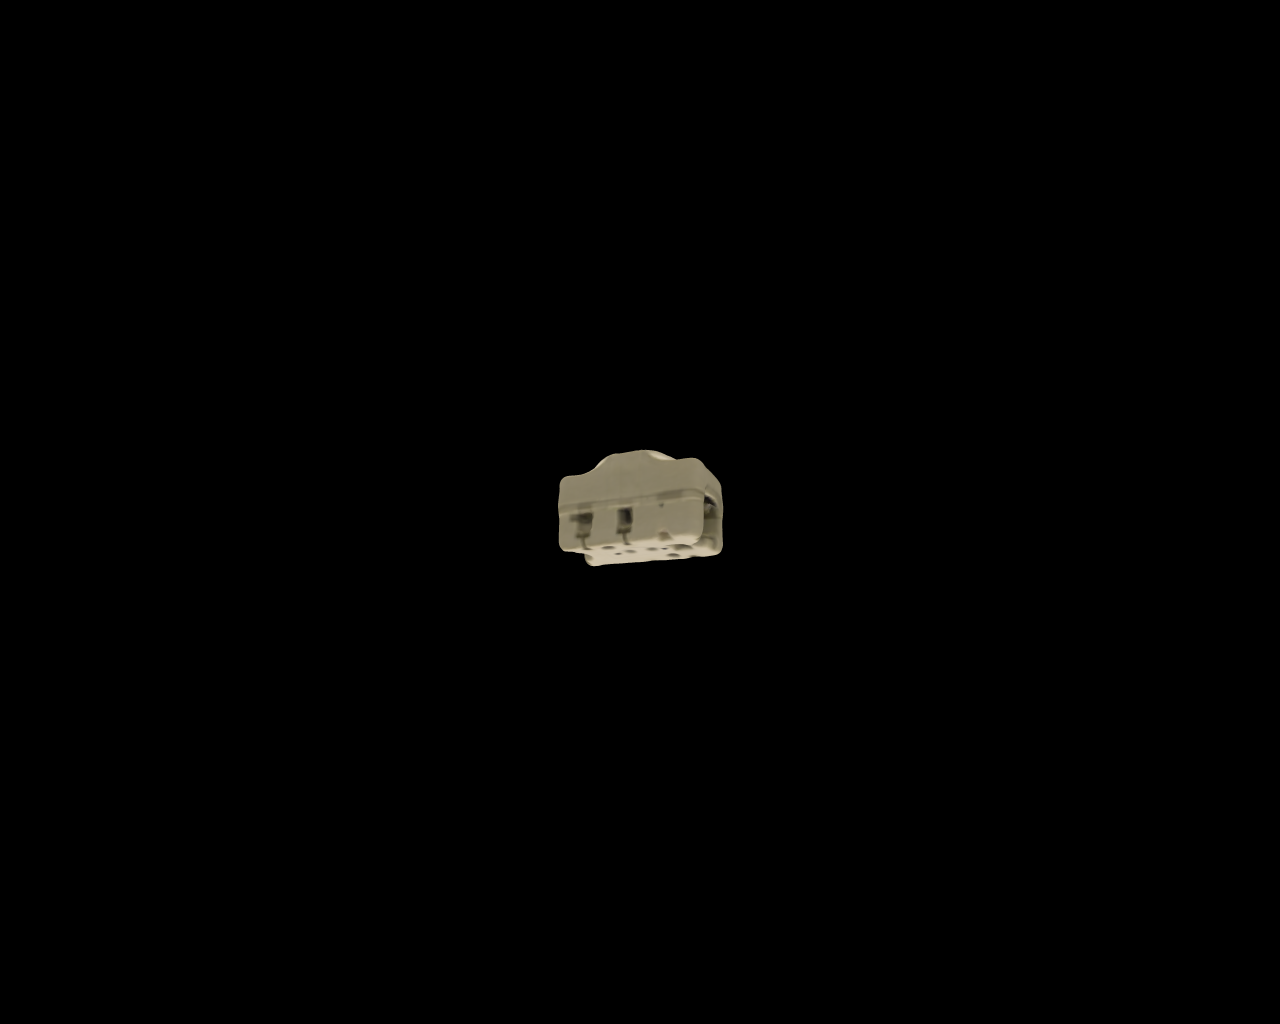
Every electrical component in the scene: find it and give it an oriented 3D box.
[{"bbox_3d":[0.001,-0.003,0.650,0.089,0.056,0.050,-7,-19,20],"label":"electrical component"}]
